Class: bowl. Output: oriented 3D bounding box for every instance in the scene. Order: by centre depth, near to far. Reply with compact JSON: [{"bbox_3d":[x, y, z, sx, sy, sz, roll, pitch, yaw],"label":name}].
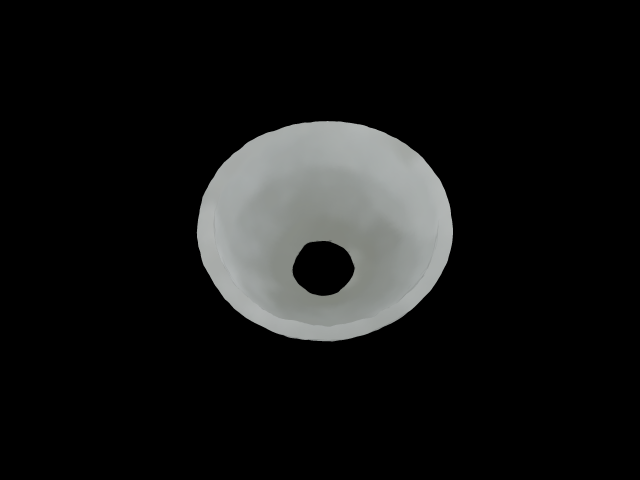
[{"bbox_3d":[0.004,0.001,0.400,0.167,0.075,0.167,0,59,0],"label":"bowl"}]
